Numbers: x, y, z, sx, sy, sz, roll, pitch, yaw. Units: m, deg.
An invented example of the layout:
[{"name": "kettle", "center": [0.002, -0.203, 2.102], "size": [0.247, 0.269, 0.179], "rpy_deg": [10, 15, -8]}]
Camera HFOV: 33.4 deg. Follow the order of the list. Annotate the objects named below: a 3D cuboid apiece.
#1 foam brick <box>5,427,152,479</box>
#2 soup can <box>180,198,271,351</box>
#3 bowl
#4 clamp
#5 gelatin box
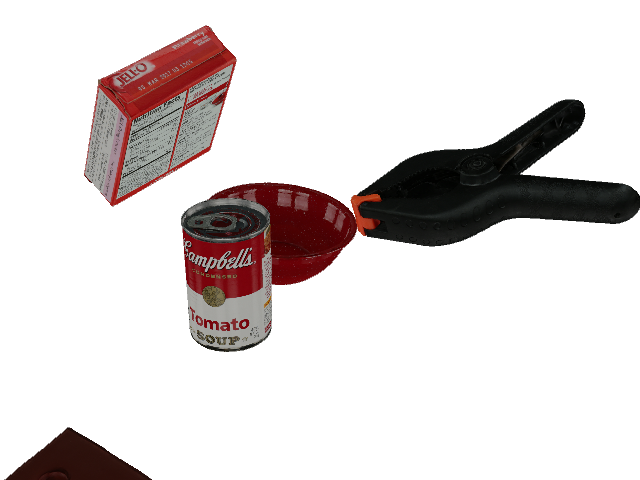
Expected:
[{"name": "foam brick", "center": [-0.094, 0.128, 0.450], "size": [0.078, 0.051, 0.052], "rpy_deg": [23, 45, 30]}, {"name": "soup can", "center": [-0.072, 0.027, 0.832], "size": [0.068, 0.102, 0.068], "rpy_deg": [0, 29, 0]}, {"name": "bowl", "center": [-0.045, -0.001, 1.104], "size": [0.162, 0.055, 0.162], "rpy_deg": [5, 30, -3]}, {"name": "clamp", "center": [0.108, -0.030, 0.662], "size": [0.171, 0.039, 0.120], "rpy_deg": [-21, 32, -2]}, {"name": "gelatin box", "center": [-0.088, -0.067, 0.579], "size": [0.073, 0.030, 0.089], "rpy_deg": [-35, -15, -31]}]
